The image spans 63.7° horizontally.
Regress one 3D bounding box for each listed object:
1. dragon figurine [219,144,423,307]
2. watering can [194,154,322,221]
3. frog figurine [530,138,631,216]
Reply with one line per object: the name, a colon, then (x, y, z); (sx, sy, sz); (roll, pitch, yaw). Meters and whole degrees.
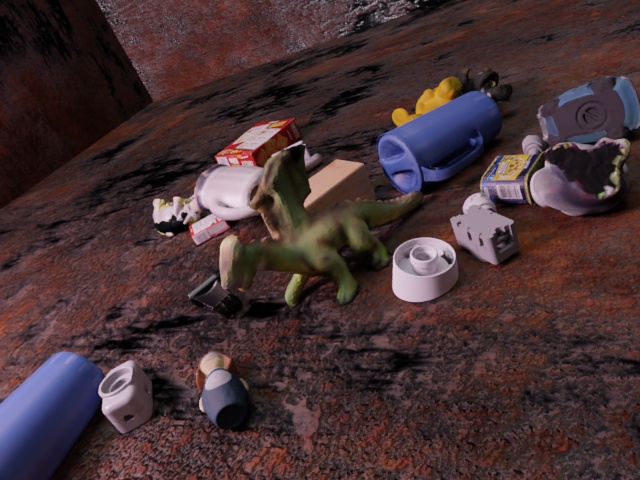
dragon figurine: (0.003, -0.042, 0.830); (0.417, 0.239, 0.122); (-44, 28, -28)
watering can: (-0.153, -0.136, 1.238); (0.225, 0.102, 0.354); (9, 32, 27)
frog figurine: (0.387, -0.093, 0.782); (0.137, 0.123, 0.159); (-26, -8, 7)
